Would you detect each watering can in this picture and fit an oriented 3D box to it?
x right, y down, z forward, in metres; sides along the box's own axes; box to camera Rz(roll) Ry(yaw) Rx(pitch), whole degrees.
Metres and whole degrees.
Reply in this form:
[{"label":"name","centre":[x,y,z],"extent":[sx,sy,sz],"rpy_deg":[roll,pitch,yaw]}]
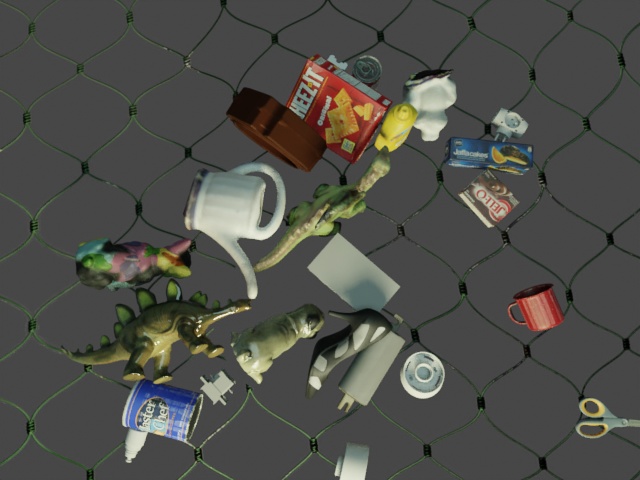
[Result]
[{"label":"watering can","centre":[-0.200,-0.044,1.159],"extent":[0.224,0.102,0.355],"rpy_deg":[8,58,3]}]

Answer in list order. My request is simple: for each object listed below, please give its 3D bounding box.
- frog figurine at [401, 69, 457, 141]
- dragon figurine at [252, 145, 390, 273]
[{"label":"frog figurine","centre":[0.269,-0.328,1.256],"extent":[0.138,0.124,0.156],"rpy_deg":[-23,119,-12]},{"label":"dragon figurine","centre":[0.003,-0.057,1.126],"extent":[0.412,0.241,0.122],"rpy_deg":[-43,90,-8]}]
